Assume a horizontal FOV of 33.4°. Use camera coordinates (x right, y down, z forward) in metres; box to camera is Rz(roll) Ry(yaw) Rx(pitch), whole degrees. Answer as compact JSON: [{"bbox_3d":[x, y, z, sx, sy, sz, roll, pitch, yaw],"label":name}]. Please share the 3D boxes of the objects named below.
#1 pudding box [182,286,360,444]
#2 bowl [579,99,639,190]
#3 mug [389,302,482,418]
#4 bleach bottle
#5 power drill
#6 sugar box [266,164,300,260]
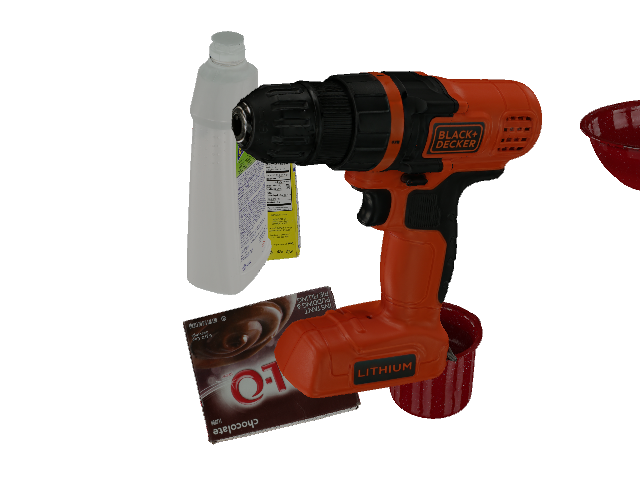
[{"bbox_3d":[-0.035,0.091,0.775,0.113,0.090,0.039,-14,-15,-3],"label":"pudding box"},{"bbox_3d":[0.319,-0.083,0.974,0.162,0.055,0.162,-5,23,2],"label":"bowl"},{"bbox_3d":[0.116,0.113,1.045,0.093,0.081,0.117,26,42,35],"label":"mug"},{"bbox_3d":[-0.084,-0.076,0.992,0.068,0.251,0.102,14,36,13],"label":"bleach bottle"},{"bbox_3d":[0.027,-0.004,0.595,0.184,0.188,0.057,-4,32,-28],"label":"power drill"},{"bbox_3d":[-0.050,-0.075,1.239,0.048,0.176,0.093,-6,26,-1],"label":"sugar box"}]
